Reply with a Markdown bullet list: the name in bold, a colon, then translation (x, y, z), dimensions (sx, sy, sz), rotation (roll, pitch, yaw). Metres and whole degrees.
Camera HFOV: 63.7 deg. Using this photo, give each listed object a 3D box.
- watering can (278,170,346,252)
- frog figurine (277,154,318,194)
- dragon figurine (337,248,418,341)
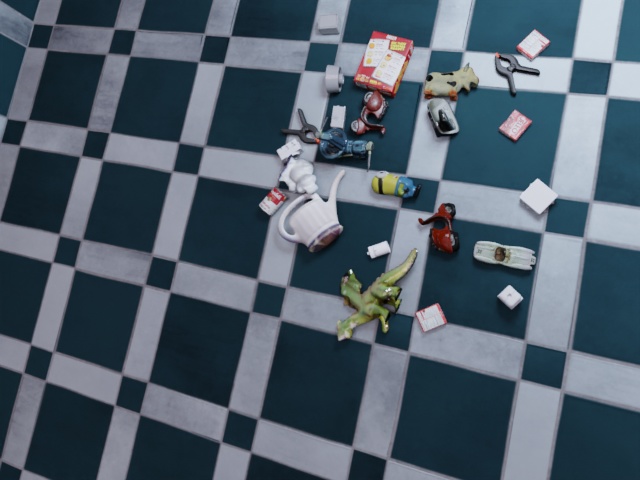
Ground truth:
- **watering can**: translation (0.006, -0.098, 1.947), dimensions (0.348, 0.227, 0.103), rotation (-38, -19, -1)
- **frog figurine**: translation (-0.067, -0.238, 1.984), dimensions (0.160, 0.139, 0.121), rotation (32, -14, 13)
- **dragon figurine**: translation (0.177, 0.183, 1.850), dimensions (0.244, 0.411, 0.121), rotation (22, -4, 27)
